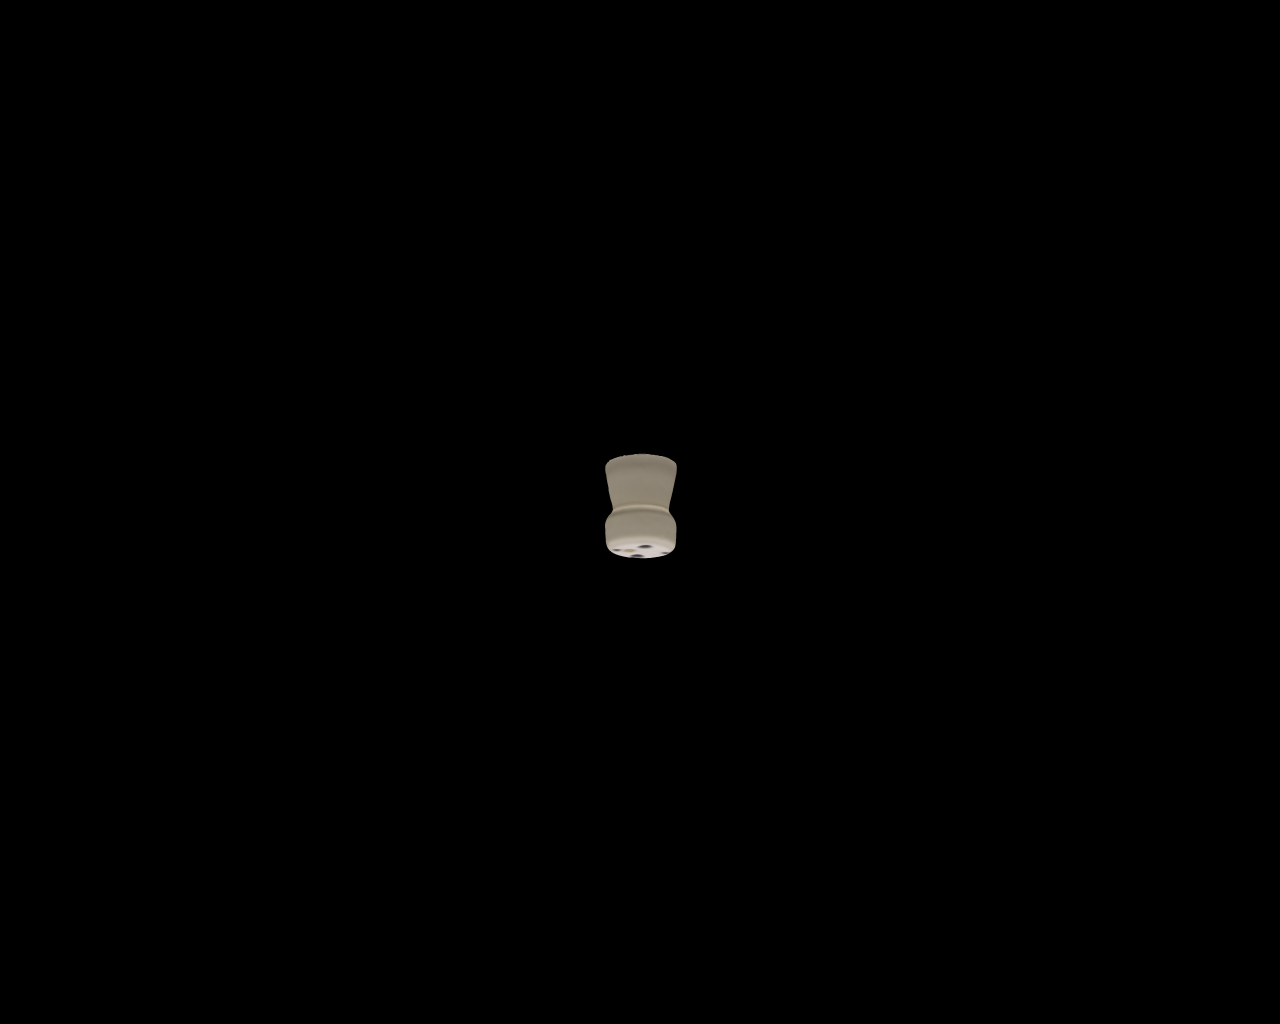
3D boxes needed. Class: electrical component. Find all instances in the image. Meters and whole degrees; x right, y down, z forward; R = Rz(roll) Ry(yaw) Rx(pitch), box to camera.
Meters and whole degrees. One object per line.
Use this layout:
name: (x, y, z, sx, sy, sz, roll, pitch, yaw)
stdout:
electrical component: (0.001, -0.003, 0.650, 0.045, 0.055, 0.045, 0, -16, 0)
